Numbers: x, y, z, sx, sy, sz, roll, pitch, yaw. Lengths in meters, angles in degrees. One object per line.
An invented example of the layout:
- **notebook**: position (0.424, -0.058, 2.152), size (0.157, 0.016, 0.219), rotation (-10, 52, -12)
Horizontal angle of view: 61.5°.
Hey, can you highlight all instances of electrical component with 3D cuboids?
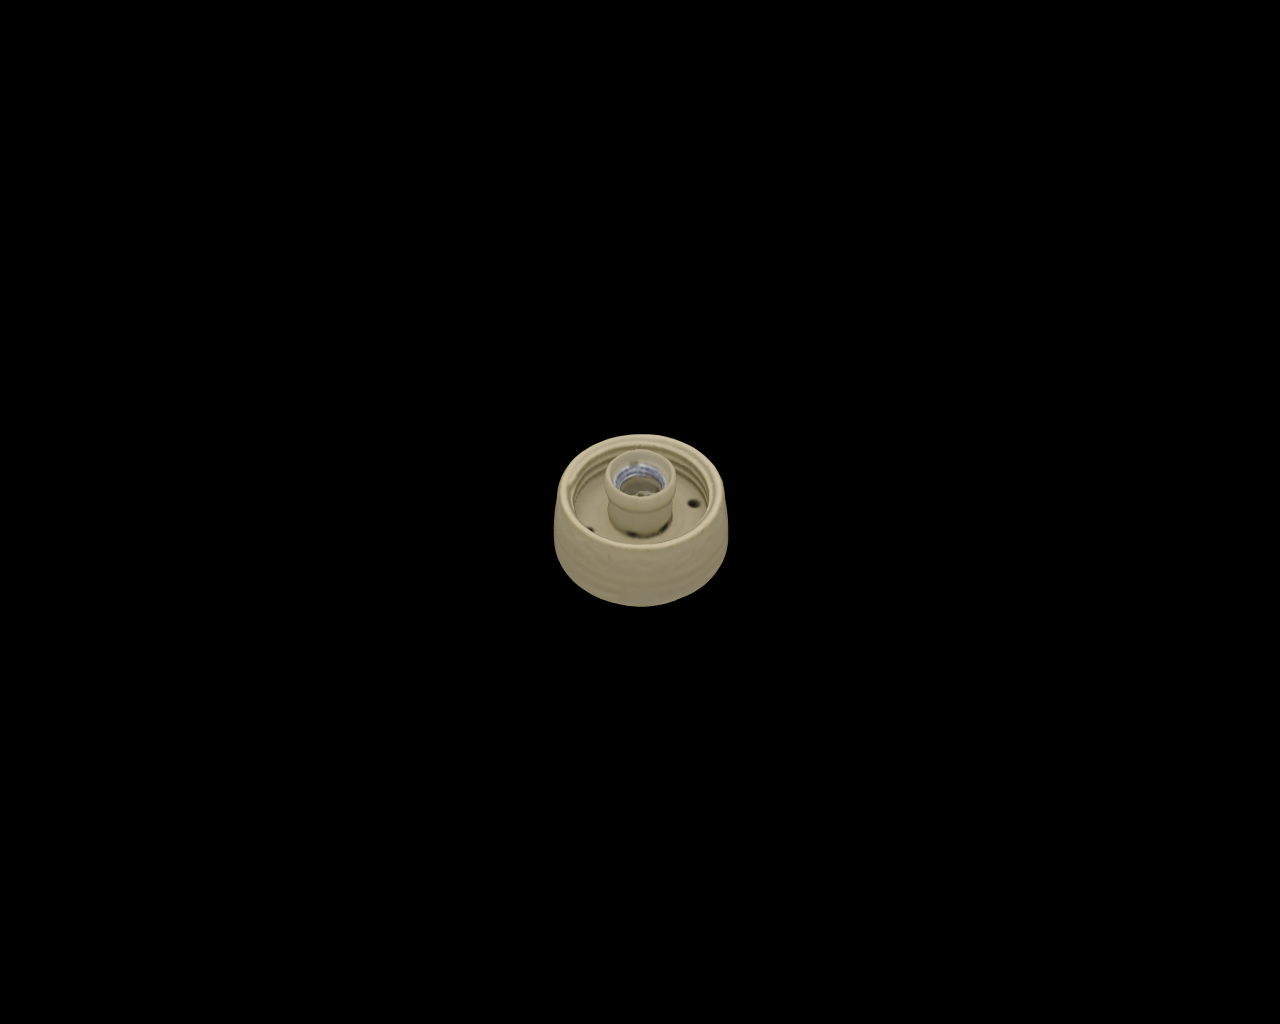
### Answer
- **electrical component**: position (0.001, -0.003, 0.650), size (0.108, 0.108, 0.060), rotation (0, -43, 0)
